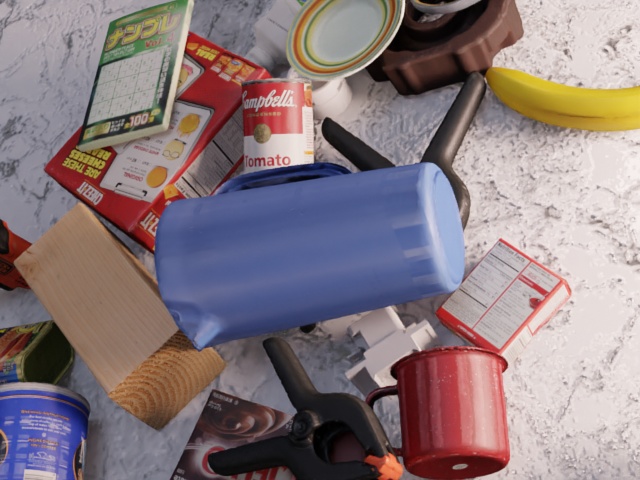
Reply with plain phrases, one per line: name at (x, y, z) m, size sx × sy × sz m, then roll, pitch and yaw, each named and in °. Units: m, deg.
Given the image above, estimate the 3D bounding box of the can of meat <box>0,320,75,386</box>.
can of meat at (-0.296, 0.122, 1.028) m, size 0.084 × 0.057 × 0.102 m, roll -10°, pitch 23°, yaw 17°

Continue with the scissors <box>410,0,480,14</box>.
scissors at (0.181, -0.255, 0.996) m, size 0.202 × 0.016 × 0.096 m, roll -5°, pitch 58°, yaw 25°

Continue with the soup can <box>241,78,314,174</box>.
soup can at (-0.041, -0.101, 1.026) m, size 0.069 × 0.068 × 0.102 m, roll 0°, pitch 93°, yaw 26°

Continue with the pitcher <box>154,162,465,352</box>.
pitcher at (-0.006, 0.001, 0.906) m, size 0.243 × 0.144 × 0.149 m, roll -11°, pitch 89°, yaw 19°

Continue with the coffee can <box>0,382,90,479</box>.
coffee can at (-0.260, 0.211, 0.946) m, size 0.103 × 0.102 × 0.140 m, roll -14°, pitch 56°, yaw 18°

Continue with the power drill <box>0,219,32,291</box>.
power drill at (-0.396, 0.038, 1.080) m, size 0.188 × 0.184 × 0.057 m, roll -36°, pitch 49°, yaw 14°

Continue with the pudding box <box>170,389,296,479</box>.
pudding box at (-0.059, 0.186, 0.902) m, size 0.114 × 0.039 × 0.090 m, roll 13°, pitch 68°, yaw 31°

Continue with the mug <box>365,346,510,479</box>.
mug at (0.091, 0.137, 0.825) m, size 0.117 × 0.093 × 0.081 m, roll -5°, pitch 63°, yaw 7°

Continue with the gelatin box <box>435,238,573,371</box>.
gelatin box at (0.152, 0.053, 0.887) m, size 0.089 × 0.030 × 0.073 m, roll -48°, pitch 51°, yaw -7°

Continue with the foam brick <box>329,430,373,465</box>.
foam brick at (0.021, 0.196, 0.848) m, size 0.051 × 0.053 × 0.078 m, roll -11°, pitch 56°, yaw 21°

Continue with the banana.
banana at (0.236, -0.127, 0.954) m, size 0.198 × 0.037 × 0.069 m, roll 5°, pitch 44°, yaw 27°

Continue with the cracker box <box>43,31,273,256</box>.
cracker box at (-0.159, -0.107, 1.112) m, size 0.164 × 0.072 × 0.213 m, roll 32°, pitch 79°, yaw 38°

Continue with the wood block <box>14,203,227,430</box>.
wood block at (-0.191, 0.069, 1.007) m, size 0.091 × 0.090 × 0.206 m, roll -44°, pitch 51°, yaw -4°

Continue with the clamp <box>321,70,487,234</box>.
clamp at (0.077, -0.053, 0.983) m, size 0.165 × 0.036 × 0.210 m, roll -10°, pitch 60°, yaw 20°

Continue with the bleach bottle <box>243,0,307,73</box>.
bleach bottle at (0.007, -0.279, 1.142) m, size 0.251 × 0.068 × 0.103 m, roll -49°, pitch 52°, yaw -5°

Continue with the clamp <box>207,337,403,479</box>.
clamp at (-0.015, 0.158, 0.832) m, size 0.172 × 0.039 × 0.120 m, roll 27°, pitch 89°, yaw 45°
